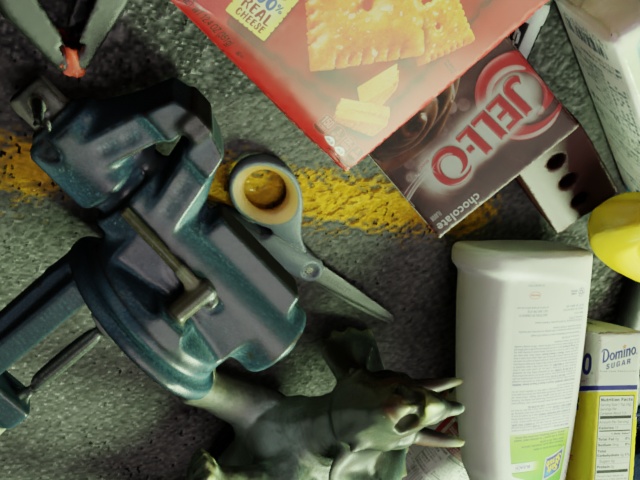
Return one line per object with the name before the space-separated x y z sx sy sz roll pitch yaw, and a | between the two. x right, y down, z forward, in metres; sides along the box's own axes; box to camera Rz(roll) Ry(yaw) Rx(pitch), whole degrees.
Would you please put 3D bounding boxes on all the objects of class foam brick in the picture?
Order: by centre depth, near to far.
foam brick | 0.158 -0.053 0.727 0.053 0.051 0.078 -37 131 8

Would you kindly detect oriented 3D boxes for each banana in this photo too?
banana | 0.217 0.001 0.733 0.037 0.070 0.197 -63 166 -5

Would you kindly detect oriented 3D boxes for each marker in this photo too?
marker | 0.127 -0.123 0.682 0.020 0.020 0.121 5 124 -26

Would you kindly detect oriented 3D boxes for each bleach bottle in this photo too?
bleach bottle | 0.139 0.128 0.781 0.102 0.068 0.251 0 99 -27

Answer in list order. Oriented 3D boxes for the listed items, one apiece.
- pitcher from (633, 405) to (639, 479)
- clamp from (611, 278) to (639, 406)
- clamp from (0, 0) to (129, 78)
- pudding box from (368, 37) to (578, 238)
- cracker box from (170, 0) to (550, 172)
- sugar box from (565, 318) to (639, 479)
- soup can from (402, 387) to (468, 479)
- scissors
pitcher | 0.263 0.240 0.960 0.242 0.149 0.145 2 145 -20
clamp | 0.260 0.081 0.884 0.164 0.036 0.210 33 105 -37
clamp | -0.140 -0.163 0.528 0.120 0.039 0.172 0 121 -21
pudding box | 0.089 -0.072 0.668 0.113 0.039 0.090 -39 96 12
cracker box | 0.039 -0.161 0.582 0.214 0.072 0.164 -40 131 9
sugar box | 0.201 0.151 0.827 0.048 0.093 0.176 -1 94 -19
soup can | 0.105 0.164 0.864 0.068 0.068 0.102 29 112 -36
scissors | -0.005 0.001 0.726 0.201 0.016 0.096 17 118 -32
